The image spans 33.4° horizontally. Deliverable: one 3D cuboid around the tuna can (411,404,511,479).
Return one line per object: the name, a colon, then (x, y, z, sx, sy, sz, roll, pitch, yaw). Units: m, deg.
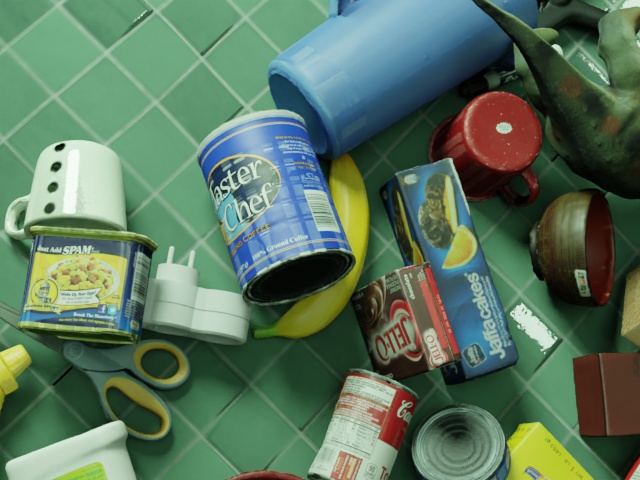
tuna can: (0.124, 0.189, 0.945, 0.086, 0.033, 0.086, -9, 50, 11)

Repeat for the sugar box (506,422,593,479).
sugar box: (0.164, 0.258, 0.956, 0.093, 0.048, 0.176, 46, 70, 0)

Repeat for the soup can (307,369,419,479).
soup can: (0.037, 0.172, 0.933, 0.068, 0.069, 0.102, 26, 73, -7)

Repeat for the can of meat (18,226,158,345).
can of meat: (-0.189, 0.037, 0.867, 0.102, 0.057, 0.084, 4, 76, 10)

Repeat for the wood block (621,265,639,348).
wood block: (0.396, 0.093, 1.008, 0.206, 0.090, 0.090, 33, 42, -9)

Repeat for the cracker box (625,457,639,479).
cracker box: (0.342, 0.266, 0.966, 0.164, 0.072, 0.213, 48, 69, -20)

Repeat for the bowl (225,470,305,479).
bowl: (-0.051, 0.276, 0.893, 0.162, 0.055, 0.162, 3, 76, -13)

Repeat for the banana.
banana: (0.008, 0.013, 0.980, 0.069, 0.037, 0.197, 27, 72, -7)

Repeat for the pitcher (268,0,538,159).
pitcher: (0.069, -0.190, 0.995, 0.242, 0.145, 0.149, -35, 67, -16)

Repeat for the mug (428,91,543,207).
mug: (0.167, -0.082, 1.018, 0.093, 0.082, 0.117, -34, 87, -19)

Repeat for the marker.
marker: (0.192, -0.169, 1.079, 0.121, 0.020, 0.020, -24, 84, -18)

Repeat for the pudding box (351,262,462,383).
pudding box: (0.074, 0.076, 0.941, 0.039, 0.114, 0.090, -14, 81, -21)

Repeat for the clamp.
clamp: (0.244, -0.262, 1.103, 0.171, 0.039, 0.120, -5, 76, -15)

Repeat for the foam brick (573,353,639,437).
foam brick: (0.277, 0.147, 1.008, 0.053, 0.051, 0.078, 2, 77, -16)

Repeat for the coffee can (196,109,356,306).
coffee can: (-0.039, -0.027, 0.928, 0.102, 0.103, 0.140, -13, 68, -17)

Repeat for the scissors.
scissors: (-0.192, 0.086, 0.911, 0.201, 0.016, 0.096, 47, 65, -8)

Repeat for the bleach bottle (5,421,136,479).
bleach bottle: (-0.165, 0.280, 0.855, 0.102, 0.068, 0.251, -21, 84, -1)

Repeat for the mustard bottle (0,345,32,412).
mustard bottle: (-0.318, 0.144, 0.855, 0.191, 0.058, 0.096, -34, 78, -19)
